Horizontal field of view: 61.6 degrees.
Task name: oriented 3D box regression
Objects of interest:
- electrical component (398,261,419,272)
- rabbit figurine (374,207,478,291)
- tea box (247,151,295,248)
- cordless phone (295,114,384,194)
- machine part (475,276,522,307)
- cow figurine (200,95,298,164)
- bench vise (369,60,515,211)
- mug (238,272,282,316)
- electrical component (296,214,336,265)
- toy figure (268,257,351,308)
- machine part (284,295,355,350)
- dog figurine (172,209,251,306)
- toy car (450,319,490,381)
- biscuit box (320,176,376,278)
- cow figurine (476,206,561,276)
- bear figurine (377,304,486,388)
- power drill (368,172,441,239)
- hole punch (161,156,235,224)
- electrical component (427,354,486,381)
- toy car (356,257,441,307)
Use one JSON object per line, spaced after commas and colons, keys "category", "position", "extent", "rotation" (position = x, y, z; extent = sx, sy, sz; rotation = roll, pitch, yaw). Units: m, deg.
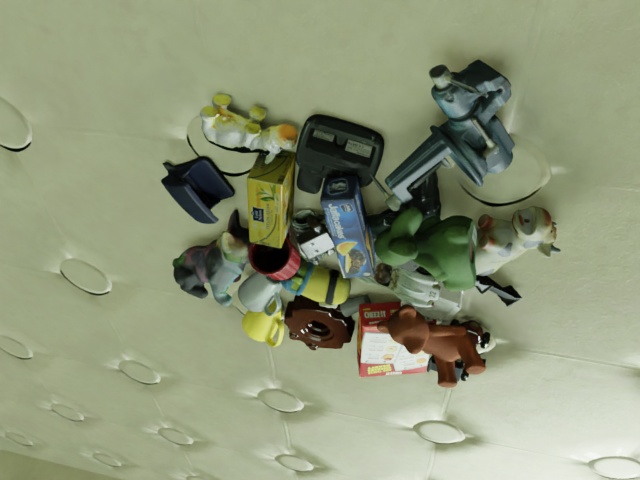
{"category": "electrical component", "position": [0.169, 0.033, 1.000], "extent": [0.094, 0.021, 0.063], "rotation": [20, 140, -12]}
{"category": "rabbit figurine", "position": [0.167, 0.016, 0.895], "extent": [0.170, 0.121, 0.159], "rotation": [-1, 165, 24]}
{"category": "tea box", "position": [-0.091, -0.077, 1.014], "extent": [0.068, 0.098, 0.169], "rotation": [11, 136, 7]}
{"category": "cordless phone", "position": [0.025, -0.124, 0.954], "extent": [0.147, 0.089, 0.184], "rotation": [17, 149, 0]}
{"category": "machine part", "position": [0.336, 0.088, 1.065], "extent": [0.139, 0.084, 0.039], "rotation": [28, 105, -24]}
{"category": "cow figurine", "position": [-0.124, -0.180, 0.938], "extent": [0.167, 0.068, 0.098], "rotation": [21, 144, 1]}
{"category": "bench vise", "position": [0.184, -0.139, 0.802], "extent": [0.240, 0.129, 0.223], "rotation": [-40, 143, 13]}
{"category": "mug", "position": [-0.125, 0.115, 1.228], "extent": [0.107, 0.081, 0.109], "rotation": [-48, 64, 41]}
{"category": "electrical component", "position": [-0.003, -0.004, 1.038], "extent": [0.078, 0.045, 0.102], "rotation": [-30, 137, 9]}
{"category": "toy figure", "position": [-0.020, 0.087, 1.176], "extent": [0.180, 0.082, 0.089], "rotation": [28, 140, -6]}
{"category": "machine part", "position": [-0.002, 0.201, 1.308], "extent": [0.179, 0.056, 0.179], "rotation": [9, 136, 9]}
{"category": "dog figurine", "position": [-0.227, 0.028, 1.170], "extent": [0.192, 0.108, 0.219], "rotation": [19, 134, 3]}
{"category": "toy car", "position": [0.327, 0.257, 1.254], "extent": [0.089, 0.053, 0.202], "rotation": [18, 134, 9]}
{"category": "biscuit box", "position": [0.053, -0.018, 0.939], "extent": [0.059, 0.063, 0.202], "rotation": [-3, 137, 17]}
{"category": "cow figurine", "position": [0.333, 0.005, 0.957], "extent": [0.127, 0.085, 0.195], "rotation": [14, 148, -18]}
{"category": "bear figurine", "position": [0.221, 0.210, 1.087], "extent": [0.195, 0.132, 0.120], "rotation": [20, 136, -32]}
{"category": "power drill", "position": [0.119, -0.050, 0.993], "extent": [0.207, 0.086, 0.231], "rotation": [-5, 136, 14]}
{"category": "hole punch", "position": [-0.250, -0.090, 1.066], "extent": [0.116, 0.092, 0.142], "rotation": [-11, 134, 33]}
{"category": "electrical component", "position": [0.303, 0.268, 1.191], "extent": [0.119, 0.075, 0.047], "rotation": [12, 130, 14]}
{"category": "toy car", "position": [0.146, 0.069, 1.070], "extent": [0.202, 0.056, 0.073], "rotation": [25, 122, 29]}
